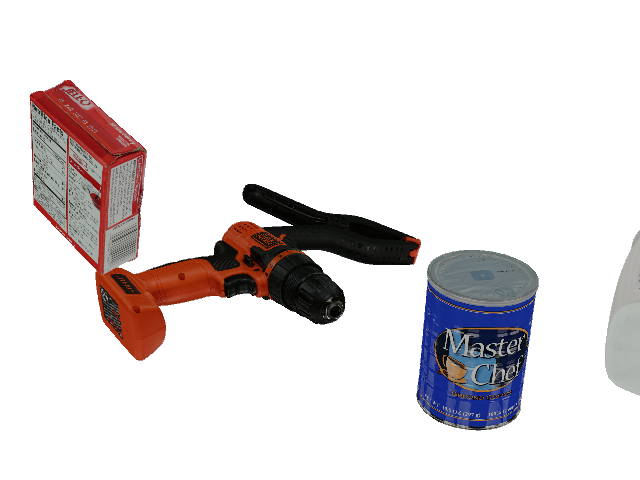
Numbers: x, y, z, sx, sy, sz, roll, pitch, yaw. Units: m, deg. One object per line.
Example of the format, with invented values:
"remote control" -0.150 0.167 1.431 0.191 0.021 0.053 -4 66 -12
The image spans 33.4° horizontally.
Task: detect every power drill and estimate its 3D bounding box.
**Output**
"power drill" -0.092 0.047 0.954 0.187 0.057 0.185 -15 26 -27

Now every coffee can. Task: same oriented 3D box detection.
"coffee can" 0.148 0.093 1.016 0.103 0.140 0.103 2 25 -1

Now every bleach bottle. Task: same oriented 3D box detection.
"bleach bottle" 0.261 0.034 0.742 0.103 0.068 0.250 10 20 19

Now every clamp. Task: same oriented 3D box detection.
"clamp" 0.010 -0.006 1.185 0.210 0.036 0.164 15 20 -5

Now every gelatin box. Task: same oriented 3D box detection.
"gelatin box" -0.135 -0.036 0.617 0.030 0.089 0.073 -29 57 -36
